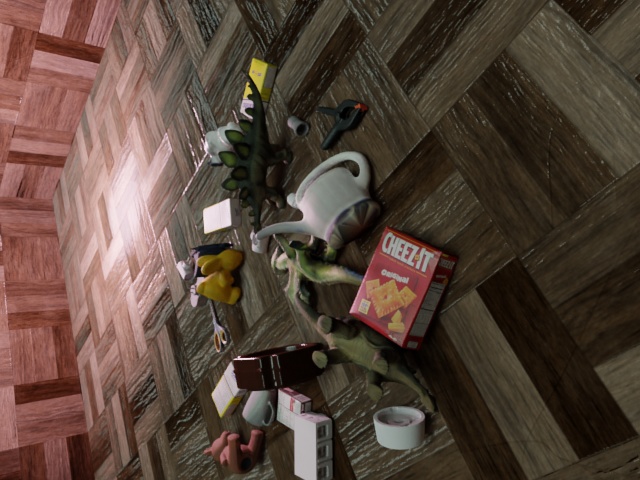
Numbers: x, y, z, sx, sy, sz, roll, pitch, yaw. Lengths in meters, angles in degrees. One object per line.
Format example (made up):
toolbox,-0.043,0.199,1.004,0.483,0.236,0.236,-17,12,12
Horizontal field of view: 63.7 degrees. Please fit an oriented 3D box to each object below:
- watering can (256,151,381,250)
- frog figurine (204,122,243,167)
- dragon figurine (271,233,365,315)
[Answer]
watering can,0.004,-0.064,1.267,0.346,0.103,0.228,-44,54,9
frog figurine,-0.300,-0.324,1.656,0.126,0.137,0.155,-88,10,-45
dragon figurine,-0.022,0.102,1.360,0.416,0.123,0.238,39,134,46
